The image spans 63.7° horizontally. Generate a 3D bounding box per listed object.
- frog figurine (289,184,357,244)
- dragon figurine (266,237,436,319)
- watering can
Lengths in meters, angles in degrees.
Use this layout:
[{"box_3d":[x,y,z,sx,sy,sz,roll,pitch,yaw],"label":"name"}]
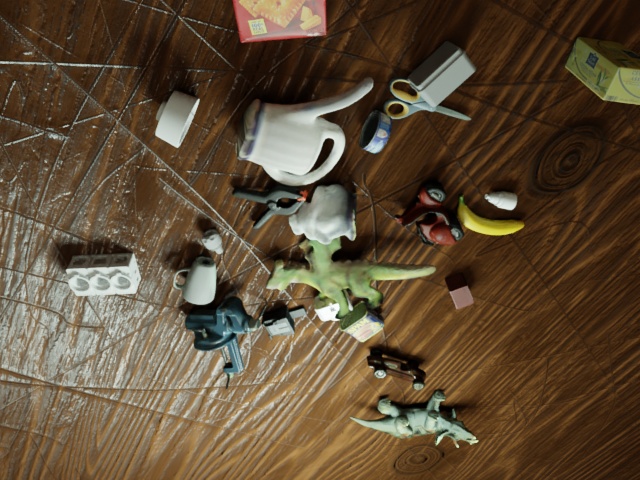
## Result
[{"box_3d":[0.004,-0.060,1.188,0.159,0.123,0.137,0,95,7],"label":"frog figurine"},{"box_3d":[0.059,0.056,1.289,0.409,0.125,0.239,-23,117,11],"label":"dragon figurine"},{"box_3d":[-0.047,-0.227,1.041,0.224,0.106,0.340,13,145,-16],"label":"watering can"}]
